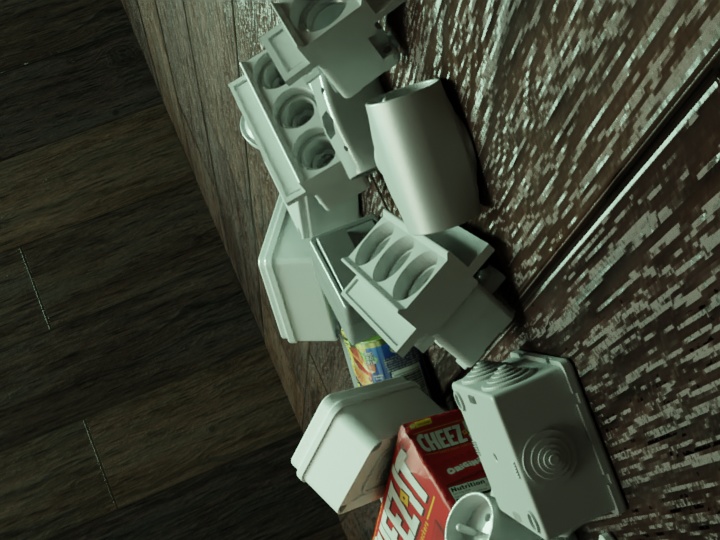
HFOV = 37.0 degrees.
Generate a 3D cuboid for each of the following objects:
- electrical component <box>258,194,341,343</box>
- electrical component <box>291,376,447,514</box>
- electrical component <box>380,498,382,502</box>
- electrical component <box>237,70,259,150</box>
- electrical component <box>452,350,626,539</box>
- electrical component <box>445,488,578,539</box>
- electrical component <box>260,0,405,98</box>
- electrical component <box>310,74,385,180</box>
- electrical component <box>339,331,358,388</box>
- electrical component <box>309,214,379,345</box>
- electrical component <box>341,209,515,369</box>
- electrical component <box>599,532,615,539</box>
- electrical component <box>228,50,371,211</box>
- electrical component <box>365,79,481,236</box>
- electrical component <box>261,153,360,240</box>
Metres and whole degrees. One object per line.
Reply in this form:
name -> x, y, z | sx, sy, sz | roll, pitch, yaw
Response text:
electrical component -> -0.047, -0.005, 1.014 | 0.108, 0.056, 0.108 | -77, -19, -46
electrical component -> 0.010, 0.134, 0.846 | 0.057, 0.113, 0.078 | 40, 116, 28
electrical component -> 0.050, 0.177, 0.944 | 0.044, 0.077, 0.079 | 82, 164, -55
electrical component -> -0.088, -0.151, 1.038 | 0.057, 0.058, 0.078 | 95, 151, -63
electrical component -> 0.096, 0.096, 0.603 | 0.100, 0.048, 0.099 | 175, 73, -80
electrical component -> 0.099, 0.154, 0.678 | 0.043, 0.077, 0.079 | -19, 52, 51
electrical component -> -0.011, -0.137, 0.621 | 0.064, 0.081, 0.042 | 42, -163, -55
electrical component -> -0.004, -0.102, 0.728 | 0.079, 0.043, 0.077 | 161, 87, -80
electrical component -> 0.009, 0.081, 1.048 | 0.075, 0.047, 0.083 | -125, 16, -52
electrical component -> 0.000, 0.000, 0.875 | 0.061, 0.062, 0.096 | 81, 164, -53
electrical component -> 0.040, 0.010, 0.654 | 0.063, 0.078, 0.121 | 40, -179, -21
electrical component -> 0.143, 0.213, 0.609 | 0.099, 0.048, 0.099 | 80, 164, -45
electrical component -> -0.040, -0.110, 0.823 | 0.121, 0.079, 0.063 | 63, -174, 27
electrical component -> 0.031, -0.066, 0.613 | 0.079, 0.044, 0.077 | -145, 35, -72
electrical component -> -0.046, -0.099, 0.924 | 0.108, 0.056, 0.108 | 86, 160, -61
